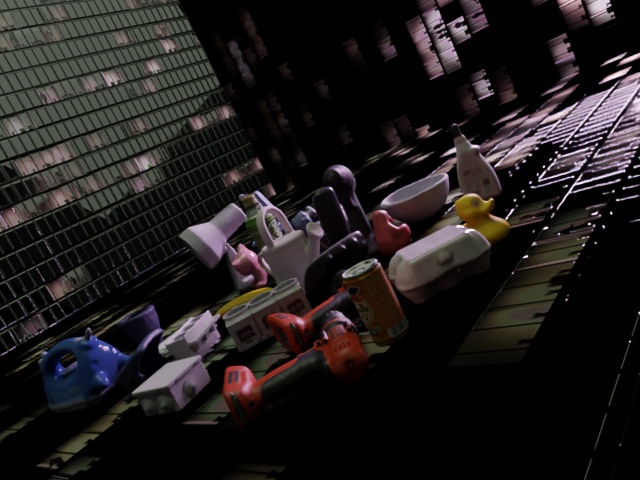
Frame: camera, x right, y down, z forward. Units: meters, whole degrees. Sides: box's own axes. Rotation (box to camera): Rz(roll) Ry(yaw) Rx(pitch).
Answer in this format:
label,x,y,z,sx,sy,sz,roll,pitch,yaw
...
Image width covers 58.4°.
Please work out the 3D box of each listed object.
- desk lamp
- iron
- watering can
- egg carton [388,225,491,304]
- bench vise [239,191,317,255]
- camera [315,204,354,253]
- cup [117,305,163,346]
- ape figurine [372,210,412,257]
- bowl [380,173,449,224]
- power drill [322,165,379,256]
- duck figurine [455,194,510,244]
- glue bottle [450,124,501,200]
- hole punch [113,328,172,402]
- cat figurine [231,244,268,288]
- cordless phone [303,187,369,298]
label,x,y,z,sx,sy,sz,roll,pitch,yaw
desk lamp,-0.237,0.026,1.510,0.203,0.214,0.117,-30,11,-18
iron,-0.513,0.269,1.182,0.257,0.141,0.119,-21,12,28
watering can,-0.065,0.014,1.197,0.172,0.194,0.101,-24,11,13
egg carton,0.176,0.034,0.855,0.150,0.069,0.107,-27,10,-2
bench vise,-0.123,-0.056,1.618,0.208,0.220,0.121,-30,11,-21
camera,0.029,-0.018,1.392,0.142,0.101,0.137,-18,13,39
cup,-0.413,0.212,1.353,0.092,0.095,0.117,-28,10,-7
ape figurine,0.136,-0.019,1.154,0.076,0.092,0.077,-34,13,-37
bowl,0.227,-0.085,1.308,0.167,0.075,0.167,-25,10,5
power drill,0.070,-0.070,1.246,0.075,0.208,0.229,-25,10,7
duck figurine,0.253,-0.034,0.955,0.104,0.086,0.078,-20,12,32
glue bottle,0.316,-0.165,1.209,0.078,0.173,0.037,-20,12,29
hole punch,-0.331,0.230,1.067,0.101,0.091,0.109,-24,11,13
cat figurine,-0.162,0.056,1.443,0.128,0.118,0.067,-31,11,-23
cordless phone,0.010,0.004,1.088,0.148,0.185,0.094,-34,13,-36
